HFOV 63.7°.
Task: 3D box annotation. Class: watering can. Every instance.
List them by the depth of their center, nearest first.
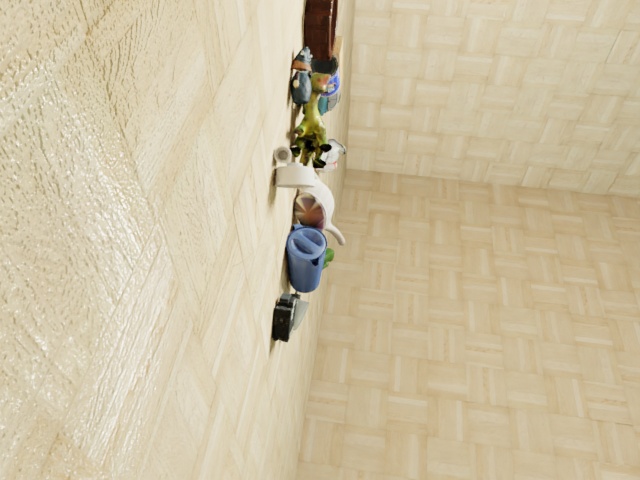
[{"bbox_3d":[0.006,-0.092,1.829,0.103,0.343,0.229,-18,20,22],"label":"watering can"}]

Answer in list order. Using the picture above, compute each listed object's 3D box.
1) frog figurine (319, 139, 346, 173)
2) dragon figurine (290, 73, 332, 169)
[{"bbox_3d":[0.036,-0.382,2.368,0.160,0.122,0.138,-44,15,-7],"label":"frog figurine"},{"bbox_3d":[-0.031,-0.357,1.600,0.122,0.247,0.402,7,-25,-11],"label":"dragon figurine"}]
